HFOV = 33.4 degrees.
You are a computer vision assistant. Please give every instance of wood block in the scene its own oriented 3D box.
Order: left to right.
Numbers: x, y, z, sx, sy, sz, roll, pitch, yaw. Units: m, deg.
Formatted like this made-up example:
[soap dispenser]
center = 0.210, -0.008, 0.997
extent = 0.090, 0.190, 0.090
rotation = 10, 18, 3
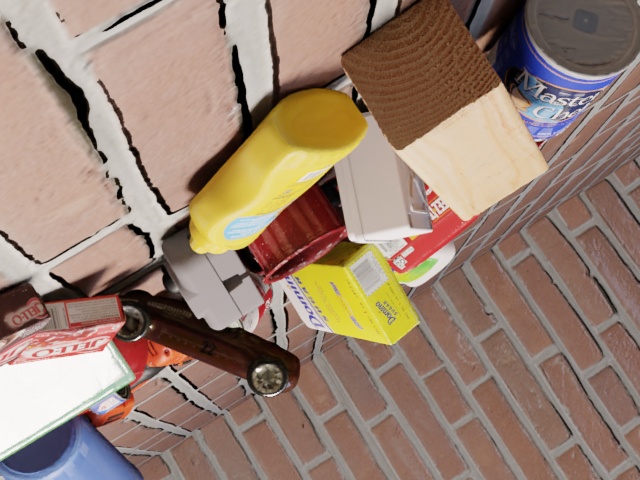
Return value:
[wood block]
center = 0.104, -0.096, 0.837
extent = 0.090, 0.091, 0.206
rotation = -33, 158, 11

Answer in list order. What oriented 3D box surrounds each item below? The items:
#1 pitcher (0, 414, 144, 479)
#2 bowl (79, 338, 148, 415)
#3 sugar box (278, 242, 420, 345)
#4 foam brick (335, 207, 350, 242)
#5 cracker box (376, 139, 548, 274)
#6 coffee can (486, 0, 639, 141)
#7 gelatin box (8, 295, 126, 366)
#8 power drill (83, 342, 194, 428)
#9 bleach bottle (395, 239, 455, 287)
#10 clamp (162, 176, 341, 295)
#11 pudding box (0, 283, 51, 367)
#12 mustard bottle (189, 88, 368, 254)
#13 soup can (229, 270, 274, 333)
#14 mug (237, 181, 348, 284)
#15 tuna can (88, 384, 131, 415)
[pitcher]
center = -0.312, 0.278, 1.298
extent = 0.149, 0.145, 0.243
rotation = -7, 147, 5
[bowl]
center = -0.248, 0.147, 1.177
extent = 0.162, 0.055, 0.162
rotation = -31, 170, -6
[sugar box]
center = 0.017, 0.048, 1.046
extent = 0.048, 0.093, 0.176
rotation = -37, -164, -24
[foam brick]
center = -0.008, 0.001, 1.148
extent = 0.078, 0.051, 0.053
rotation = -29, -161, 26
[cracker box]
center = 0.168, -0.068, 1.242
extent = 0.213, 0.072, 0.164
rotation = -42, 179, -40
[coffee can]
center = 0.206, -0.159, 0.934
extent = 0.102, 0.103, 0.140
rotation = -30, 170, -17
[gelatin box]
center = -0.220, 0.078, 0.920
extent = 0.089, 0.030, 0.073
rotation = -5, 157, -31
[power drill]
center = -0.214, 0.162, 1.361
extent = 0.188, 0.057, 0.184
rotation = -39, 166, 19
[bleach bottle]
center = 0.053, 0.014, 1.330
extent = 0.250, 0.068, 0.103
rotation = 1, 149, -43
[clamp]
center = -0.065, 0.002, 1.079
extent = 0.210, 0.036, 0.165
rotation = -31, 177, -10
[pudding box]
center = -0.273, 0.083, 0.818
extent = 0.113, 0.039, 0.090
rotation = -24, 167, -41
[mustard bottle]
center = -0.050, -0.042, 0.841
extent = 0.096, 0.058, 0.192
rotation = -27, 169, -47
[soup can]
center = -0.097, 0.076, 1.162
extent = 0.069, 0.068, 0.102
rotation = -37, -170, 27
[mug]
center = -0.038, -0.014, 0.952
extent = 0.093, 0.081, 0.117
rotation = -23, 167, -45
[tuna can]
center = -0.227, 0.131, 1.069
extent = 0.034, 0.086, 0.086
rotation = -32, 170, 2
